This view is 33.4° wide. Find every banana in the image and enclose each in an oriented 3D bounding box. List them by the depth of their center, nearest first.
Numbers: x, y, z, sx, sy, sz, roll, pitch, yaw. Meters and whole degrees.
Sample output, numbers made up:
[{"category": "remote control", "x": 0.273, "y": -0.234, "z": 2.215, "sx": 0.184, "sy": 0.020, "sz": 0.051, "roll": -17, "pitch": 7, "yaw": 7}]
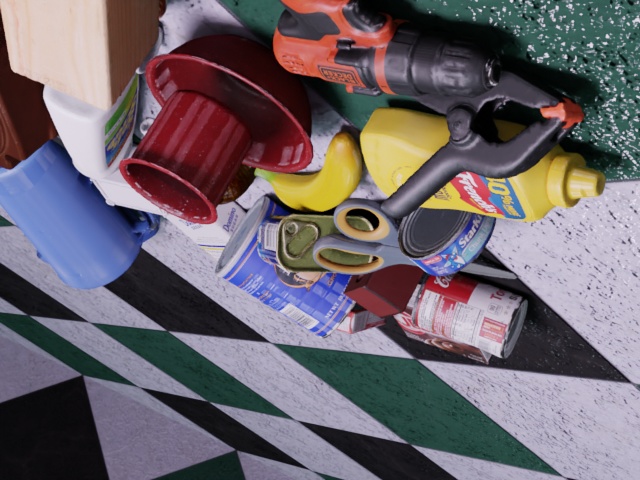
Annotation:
[{"category": "banana", "x": -0.002, "y": -0.058, "z": 1.021, "sx": 0.069, "sy": 0.037, "sz": 0.198, "roll": 31, "pitch": 160, "yaw": -20}]

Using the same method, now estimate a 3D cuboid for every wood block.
[{"category": "wood block", "x": -0.172, "y": -0.201, "z": 0.766, "sx": 0.090, "sy": 0.090, "sz": 0.206, "roll": 24, "pitch": 149, "yaw": 5}]

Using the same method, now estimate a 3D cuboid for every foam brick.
[{"category": "foam brick", "x": 0.071, "y": 0.033, "z": 1.094, "sx": 0.051, "sy": 0.078, "sz": 0.053, "roll": 34, "pitch": 158, "yaw": -13}]

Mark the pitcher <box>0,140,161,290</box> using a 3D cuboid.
[{"category": "pitcher", "x": -0.321, "y": -0.056, "z": 1.340, "sx": 0.145, "sy": 0.149, "sz": 0.242, "roll": 34, "pitch": 163, "yaw": 36}]

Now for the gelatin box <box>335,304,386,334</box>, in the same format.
[{"category": "gelatin box", "x": 0.030, "y": 0.086, "z": 1.283, "sx": 0.073, "sy": 0.030, "sz": 0.089, "roll": 14, "pitch": -168, "yaw": 30}]

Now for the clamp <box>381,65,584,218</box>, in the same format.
[{"category": "clamp", "x": 0.102, "y": -0.090, "z": 0.766, "sx": 0.172, "sy": 0.120, "sz": 0.039, "roll": -16, "pitch": 180, "yaw": 38}]

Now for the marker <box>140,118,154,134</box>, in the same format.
[{"category": "marker", "x": -0.162, "y": -0.091, "z": 1.178, "sx": 0.020, "sy": 0.020, "sz": 0.121, "roll": 16, "pitch": 156, "yaw": 30}]

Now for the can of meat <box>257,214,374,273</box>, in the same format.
[{"category": "can of meat", "x": -0.007, "y": 0.001, "z": 1.088, "sx": 0.102, "sy": 0.057, "sz": 0.084, "roll": 1, "pitch": -177, "yaw": -19}]

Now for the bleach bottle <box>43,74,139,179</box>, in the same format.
[{"category": "bleach bottle", "x": -0.220, "y": -0.126, "z": 1.081, "sx": 0.068, "sy": 0.102, "sz": 0.251, "roll": 27, "pitch": 166, "yaw": 0}]

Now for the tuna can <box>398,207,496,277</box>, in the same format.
[{"category": "tuna can", "x": 0.110, "y": -0.012, "z": 0.921, "sx": 0.033, "sy": 0.086, "sz": 0.086, "roll": 37, "pitch": 158, "yaw": -29}]

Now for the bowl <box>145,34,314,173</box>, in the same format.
[{"category": "bowl", "x": -0.067, "y": -0.126, "z": 0.915, "sx": 0.162, "sy": 0.055, "sz": 0.162, "roll": 25, "pitch": 160, "yaw": 9}]

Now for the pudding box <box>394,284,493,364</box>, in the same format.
[{"category": "pudding box", "x": 0.137, "y": 0.090, "z": 1.202, "sx": 0.114, "sy": 0.039, "sz": 0.090, "roll": 15, "pitch": 156, "yaw": 34}]

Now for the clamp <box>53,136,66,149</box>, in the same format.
[{"category": "clamp", "x": -0.320, "y": -0.162, "z": 1.184, "sx": 0.165, "sy": 0.036, "sz": 0.210, "roll": 14, "pitch": 152, "yaw": 38}]

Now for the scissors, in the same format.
[{"category": "scissors", "x": 0.094, "y": 0.001, "z": 1.023, "sx": 0.201, "sy": 0.016, "sz": 0.096, "roll": 0, "pitch": 130, "yaw": 0}]

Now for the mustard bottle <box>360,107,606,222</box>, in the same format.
[{"category": "mustard bottle", "x": 0.129, "y": -0.055, "z": 0.829, "sx": 0.192, "sy": 0.058, "sz": 0.096, "roll": 11, "pitch": 149, "yaw": 38}]

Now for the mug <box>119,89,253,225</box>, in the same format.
[{"category": "mug", "x": -0.114, "y": -0.070, "z": 0.908, "sx": 0.093, "sy": 0.081, "sz": 0.117, "roll": 34, "pitch": 159, "yaw": -15}]

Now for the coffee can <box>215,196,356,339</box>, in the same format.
[{"category": "coffee can", "x": -0.031, "y": 0.030, "z": 1.181, "sx": 0.140, "sy": 0.102, "sz": 0.103, "roll": 32, "pitch": 160, "yaw": -12}]

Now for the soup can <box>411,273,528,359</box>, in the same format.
[{"category": "soup can", "x": 0.154, "y": 0.074, "z": 1.099, "sx": 0.102, "sy": 0.068, "sz": 0.068, "roll": 20, "pitch": 159, "yaw": 20}]

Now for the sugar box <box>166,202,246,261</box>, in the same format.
[{"category": "sugar box", "x": -0.098, "y": 0.005, "z": 1.292, "sx": 0.094, "sy": 0.048, "sz": 0.176, "roll": 2, "pitch": 144, "yaw": 50}]

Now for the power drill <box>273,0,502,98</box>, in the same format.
[{"category": "power drill", "x": 0.017, "y": -0.165, "z": 0.708, "sx": 0.185, "sy": 0.057, "sz": 0.187, "roll": 14, "pitch": 155, "yaw": 35}]
